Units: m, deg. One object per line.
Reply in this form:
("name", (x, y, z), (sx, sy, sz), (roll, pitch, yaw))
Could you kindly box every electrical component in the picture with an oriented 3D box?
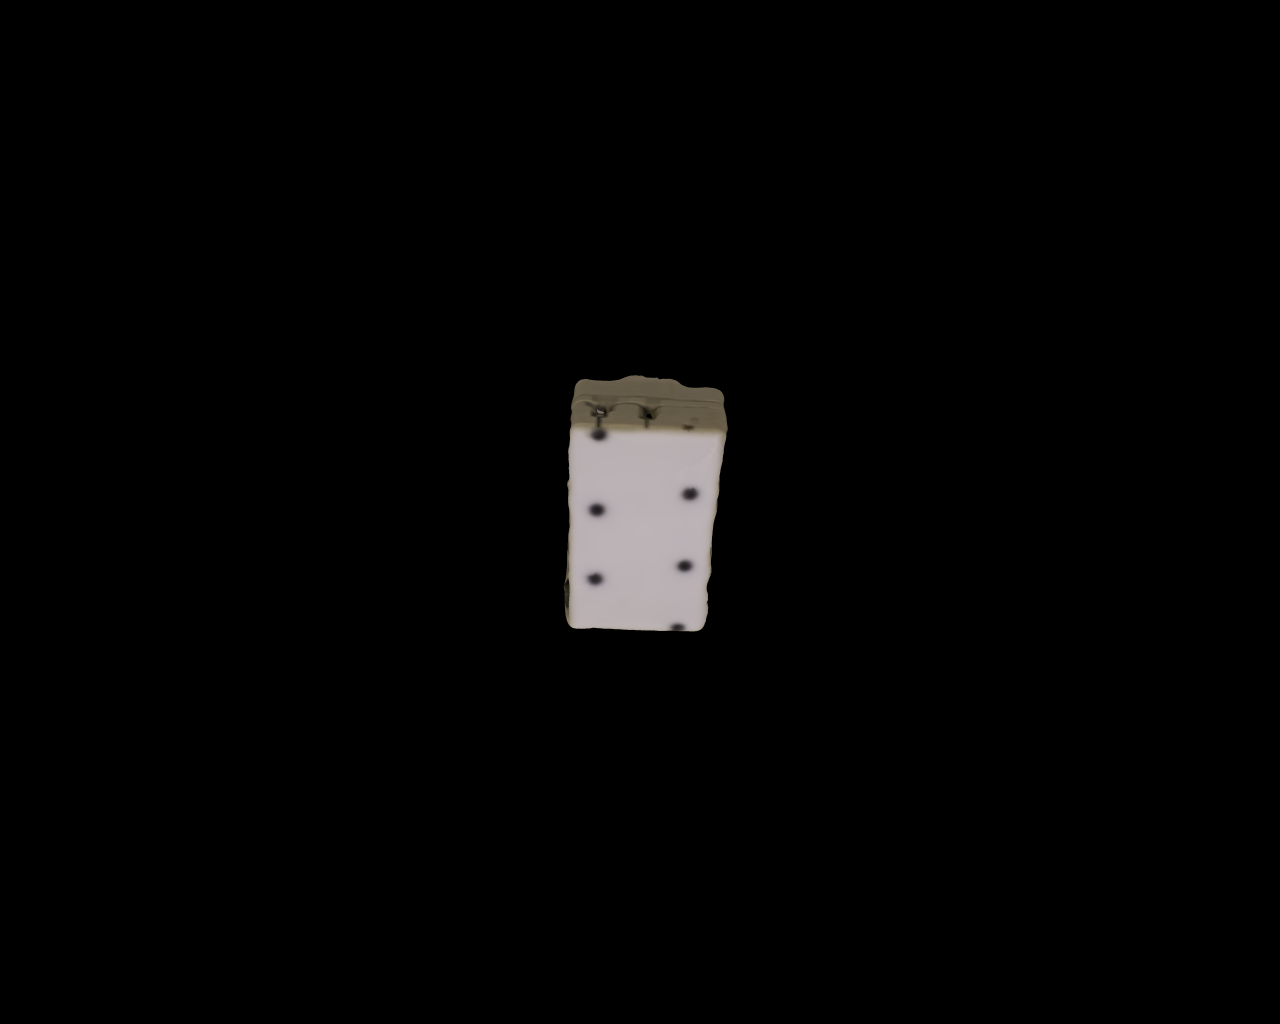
("electrical component", (0.001, -0.003, 0.650), (0.089, 0.150, 0.062), (3, 36, -2))
